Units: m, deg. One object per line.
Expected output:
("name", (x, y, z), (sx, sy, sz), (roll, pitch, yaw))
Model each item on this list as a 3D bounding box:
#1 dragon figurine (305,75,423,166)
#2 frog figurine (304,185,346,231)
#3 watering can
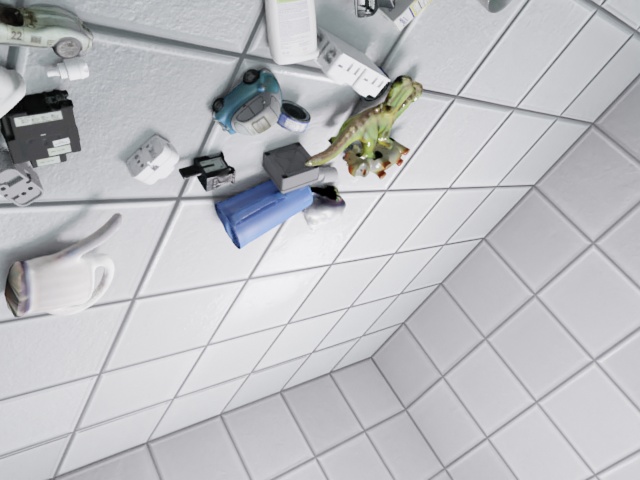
("dragon figurine", (0.136, -0.314, 1.276), (0.416, 0.123, 0.237), (-35, 163, -47))
("frog figurine", (0.005, -0.078, 1.559), (0.139, 0.123, 0.156), (-33, 148, -50))
("watering can", (-0.564, 0.066, 1.136), (0.225, 0.106, 0.340), (-9, 144, -41))
